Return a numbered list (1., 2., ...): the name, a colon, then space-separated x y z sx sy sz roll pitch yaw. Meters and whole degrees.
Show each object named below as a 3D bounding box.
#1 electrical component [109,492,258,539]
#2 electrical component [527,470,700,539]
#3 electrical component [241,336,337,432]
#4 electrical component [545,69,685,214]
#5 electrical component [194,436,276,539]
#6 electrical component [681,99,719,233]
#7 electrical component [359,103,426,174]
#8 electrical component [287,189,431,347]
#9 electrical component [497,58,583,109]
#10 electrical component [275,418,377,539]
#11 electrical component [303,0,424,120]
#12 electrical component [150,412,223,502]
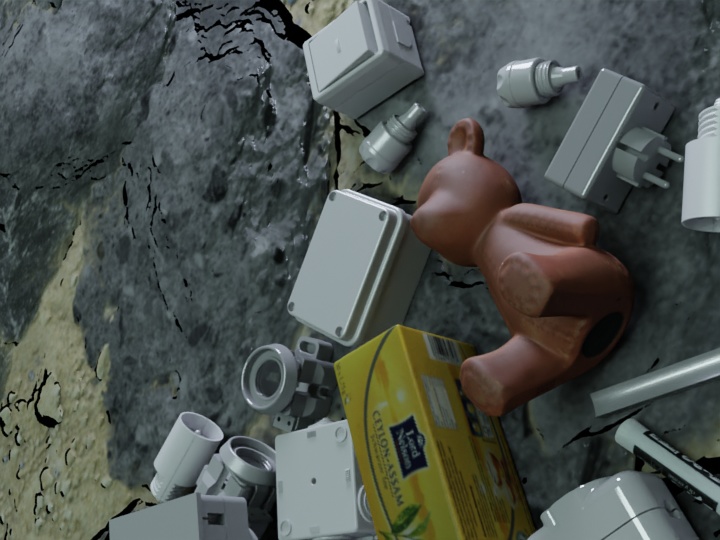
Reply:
1. electrical component: -0.129 0.272 0.809 0.105 0.060 0.186 -24 63 36
2. electrical component: 0.153 0.168 0.668 0.095 0.054 0.059 -44 53 25
3. electrical component: -0.059 0.092 0.879 0.058 0.057 0.078 14 88 43
4. electrical component: 0.180 -0.078 0.715 0.076 0.047 0.083 36 103 42
5. electrical component: -0.097 0.175 0.891 0.078 0.058 0.057 40 108 41
6. electrical component: 0.226 -0.068 0.673 0.043 0.043 0.081 -3 77 42
7. electrical component: 0.029 -0.109 0.869 0.061 0.035 0.035 -47 52 19
8. electrical component: 0.000 0.000 0.850 0.078 0.057 0.113 24 95 43
9. electrical component: 0.132 -0.138 0.784 0.061 0.035 0.035 -3 76 39
10. electrical component: -0.020 0.164 0.829 0.100 0.048 0.099 -19 66 38
11. electrical component: -0.006 -0.174 0.900 0.096 0.061 0.061 -29 60 33
12. electrical component: -0.159 0.172 0.957 0.043 0.043 0.081 41 106 41
